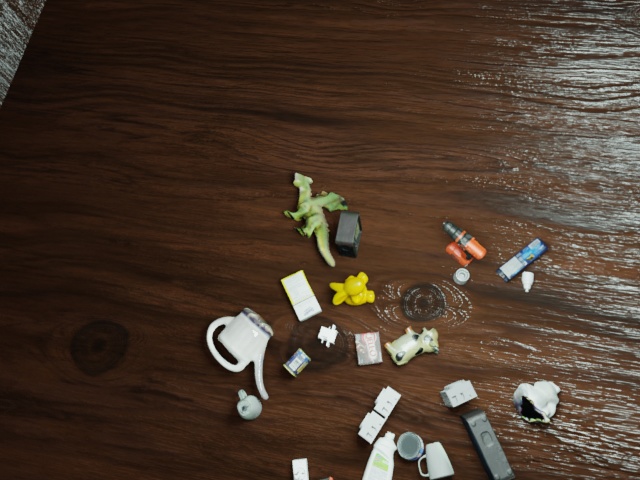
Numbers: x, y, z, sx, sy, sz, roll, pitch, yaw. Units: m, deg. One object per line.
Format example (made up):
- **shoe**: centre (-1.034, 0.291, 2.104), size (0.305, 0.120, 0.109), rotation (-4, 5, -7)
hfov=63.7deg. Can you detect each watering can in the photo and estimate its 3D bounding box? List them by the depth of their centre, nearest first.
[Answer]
- **watering can**: centre (-0.260, 0.399, 1.904), size (0.350, 0.226, 0.102), rotation (39, -13, 17)

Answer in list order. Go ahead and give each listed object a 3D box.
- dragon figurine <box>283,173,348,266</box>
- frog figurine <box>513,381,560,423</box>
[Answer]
- **dragon figurine**: centre (0.006, -0.104, 2.075), size (0.245, 0.414, 0.120), rotation (-36, -17, -16)
- **frog figurine**: centre (0.749, 0.545, 1.778), size (0.138, 0.120, 0.162), rotation (33, 41, 23)
